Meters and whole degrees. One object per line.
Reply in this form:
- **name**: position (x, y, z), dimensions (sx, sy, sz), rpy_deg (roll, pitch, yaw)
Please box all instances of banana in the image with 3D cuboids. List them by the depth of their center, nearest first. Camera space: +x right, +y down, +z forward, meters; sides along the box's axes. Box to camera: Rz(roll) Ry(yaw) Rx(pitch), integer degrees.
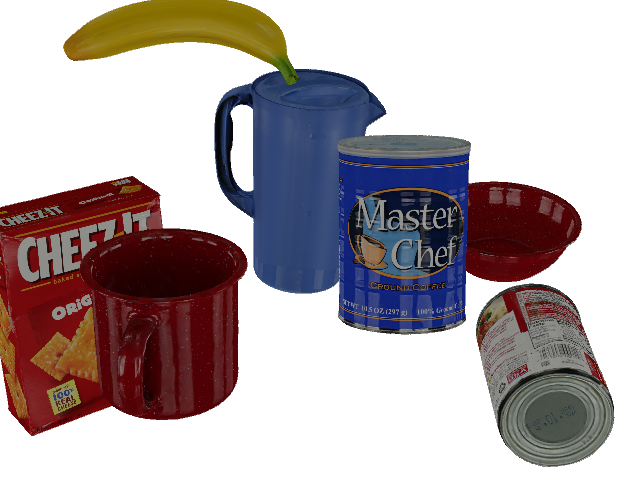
- **banana**: position (-0.114, -0.175, 0.900), dimensions (0.198, 0.069, 0.037), rpy_deg (5, -34, -1)

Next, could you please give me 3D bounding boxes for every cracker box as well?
- **cracker box**: position (-0.231, 0.062, 1.040), dimensions (0.163, 0.214, 0.072), rpy_deg (-17, 28, -32)

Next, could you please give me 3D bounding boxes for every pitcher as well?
- **pitcher**: position (-0.029, -0.067, 1.221), dimensions (0.144, 0.243, 0.149), rpy_deg (-20, 36, -40)

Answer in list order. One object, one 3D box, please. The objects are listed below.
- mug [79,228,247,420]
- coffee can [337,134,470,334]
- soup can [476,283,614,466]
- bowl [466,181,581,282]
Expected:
- **mug**: position (-0.089, 0.053, 0.601), dimensions (0.093, 0.081, 0.117), rpy_deg (4, 25, 5)
- **coffee can**: position (0.064, -0.008, 0.835), dimensions (0.103, 0.140, 0.103), rpy_deg (0, 11, 0)
- **soup can**: position (0.134, 0.079, 0.647), dimensions (0.068, 0.068, 0.102), rpy_deg (0, 26, 1)
- **bowl**: position (0.192, -0.003, 1.132), dimensions (0.162, 0.055, 0.162), rpy_deg (0, 31, 0)
